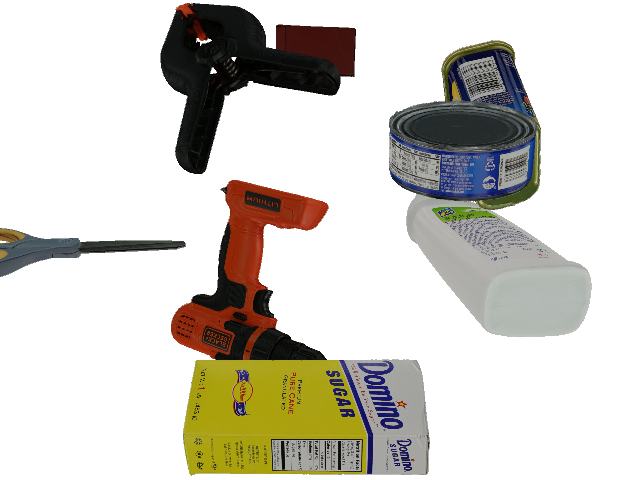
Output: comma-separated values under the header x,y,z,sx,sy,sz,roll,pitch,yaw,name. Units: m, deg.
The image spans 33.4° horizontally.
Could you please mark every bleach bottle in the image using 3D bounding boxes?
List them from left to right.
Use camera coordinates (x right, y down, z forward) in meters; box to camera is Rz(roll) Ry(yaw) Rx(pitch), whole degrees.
x,y,z,sx,sy,sz,roll,pitch,yaw,name
0.150,0.006,1.005,0.102,0.068,0.251,-1,22,-15,bleach bottle

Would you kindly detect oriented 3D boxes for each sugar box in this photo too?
x,y,z,sx,sy,sz,roll,pitch,yaw,name
-0.010,0.130,0.798,0.176,0.048,0.093,-3,31,2,sugar box

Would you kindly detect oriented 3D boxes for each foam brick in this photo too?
x,y,z,sx,sy,sz,roll,pitch,yaw,name
-0.006,-0.200,1.127,0.078,0.051,0.053,0,12,-11,foam brick

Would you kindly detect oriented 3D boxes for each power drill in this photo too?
x,y,z,sx,sy,sz,roll,pitch,yaw,name
-0.054,0.042,1.070,0.185,0.187,0.057,16,1,27,power drill

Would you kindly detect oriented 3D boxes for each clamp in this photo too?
x,y,z,sx,sy,sz,roll,pitch,yaw,name
-0.057,-0.124,0.747,0.120,0.171,0.039,-21,-43,-1,clamp

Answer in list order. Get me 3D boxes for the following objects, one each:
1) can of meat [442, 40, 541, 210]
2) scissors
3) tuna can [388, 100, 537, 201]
x,y,z,sx,sy,sz,roll,pitch,yaw,name
0.132,-0.086,0.817,0.057,0.084,0.102,-13,-38,2,can of meat
-0.220,0.013,0.871,0.202,0.016,0.096,4,24,9,scissors
0.083,-0.054,0.627,0.086,0.034,0.086,-1,25,0,tuna can
